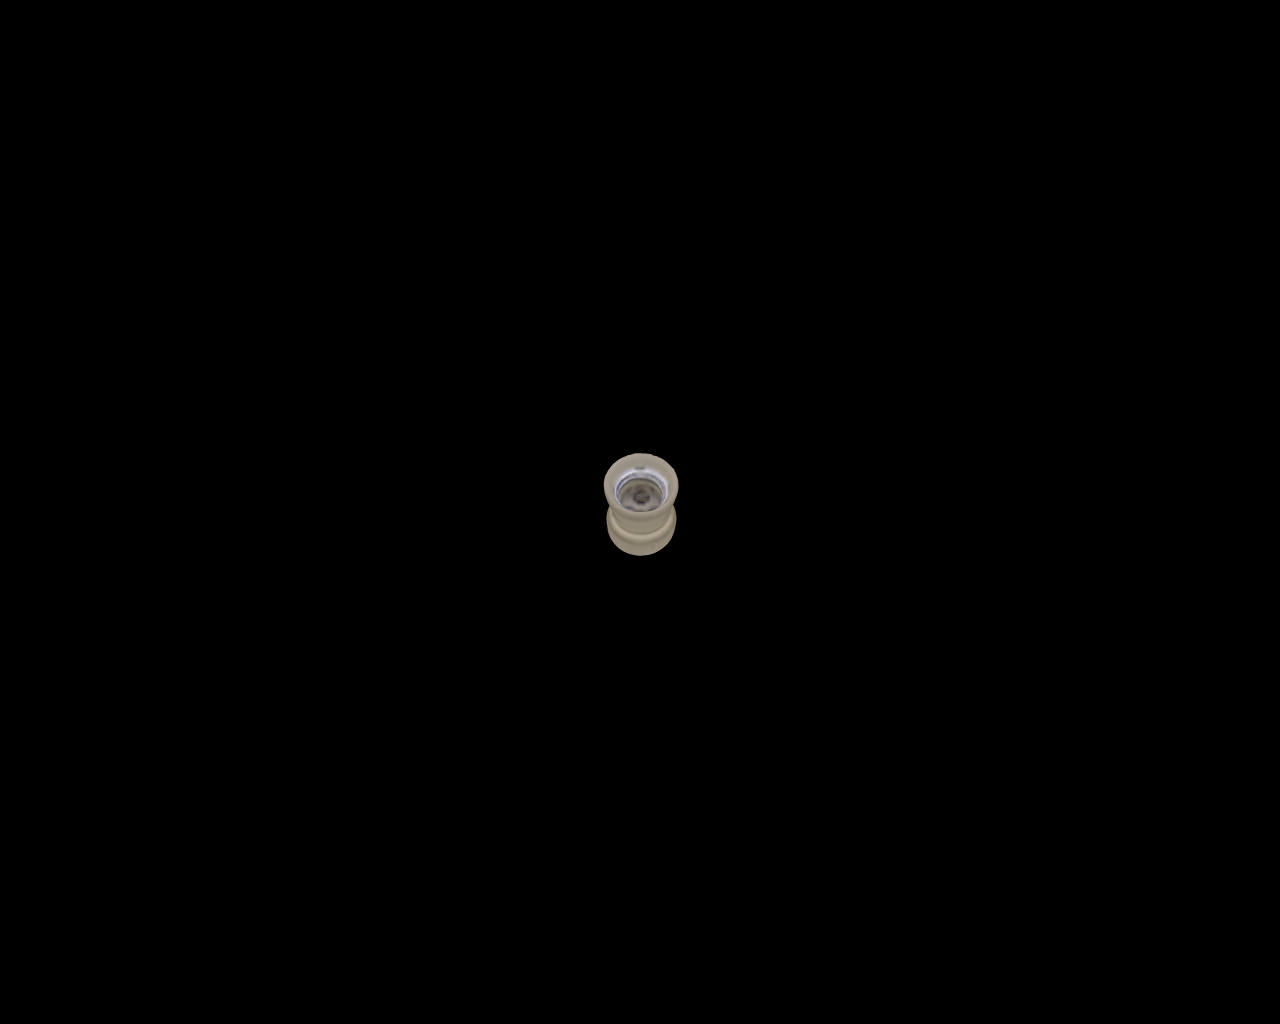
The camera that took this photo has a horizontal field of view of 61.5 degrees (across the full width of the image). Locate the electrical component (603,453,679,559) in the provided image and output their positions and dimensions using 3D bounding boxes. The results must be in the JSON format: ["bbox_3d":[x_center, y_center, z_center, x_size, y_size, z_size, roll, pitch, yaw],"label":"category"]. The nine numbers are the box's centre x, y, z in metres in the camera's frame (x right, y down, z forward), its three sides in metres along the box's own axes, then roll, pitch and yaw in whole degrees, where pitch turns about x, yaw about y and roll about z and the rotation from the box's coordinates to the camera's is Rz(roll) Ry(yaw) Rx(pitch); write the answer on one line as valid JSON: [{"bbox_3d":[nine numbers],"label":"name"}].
[{"bbox_3d":[0.001,-0.003,0.650,0.045,0.045,0.055,0,-32,0],"label":"electrical component"}]
